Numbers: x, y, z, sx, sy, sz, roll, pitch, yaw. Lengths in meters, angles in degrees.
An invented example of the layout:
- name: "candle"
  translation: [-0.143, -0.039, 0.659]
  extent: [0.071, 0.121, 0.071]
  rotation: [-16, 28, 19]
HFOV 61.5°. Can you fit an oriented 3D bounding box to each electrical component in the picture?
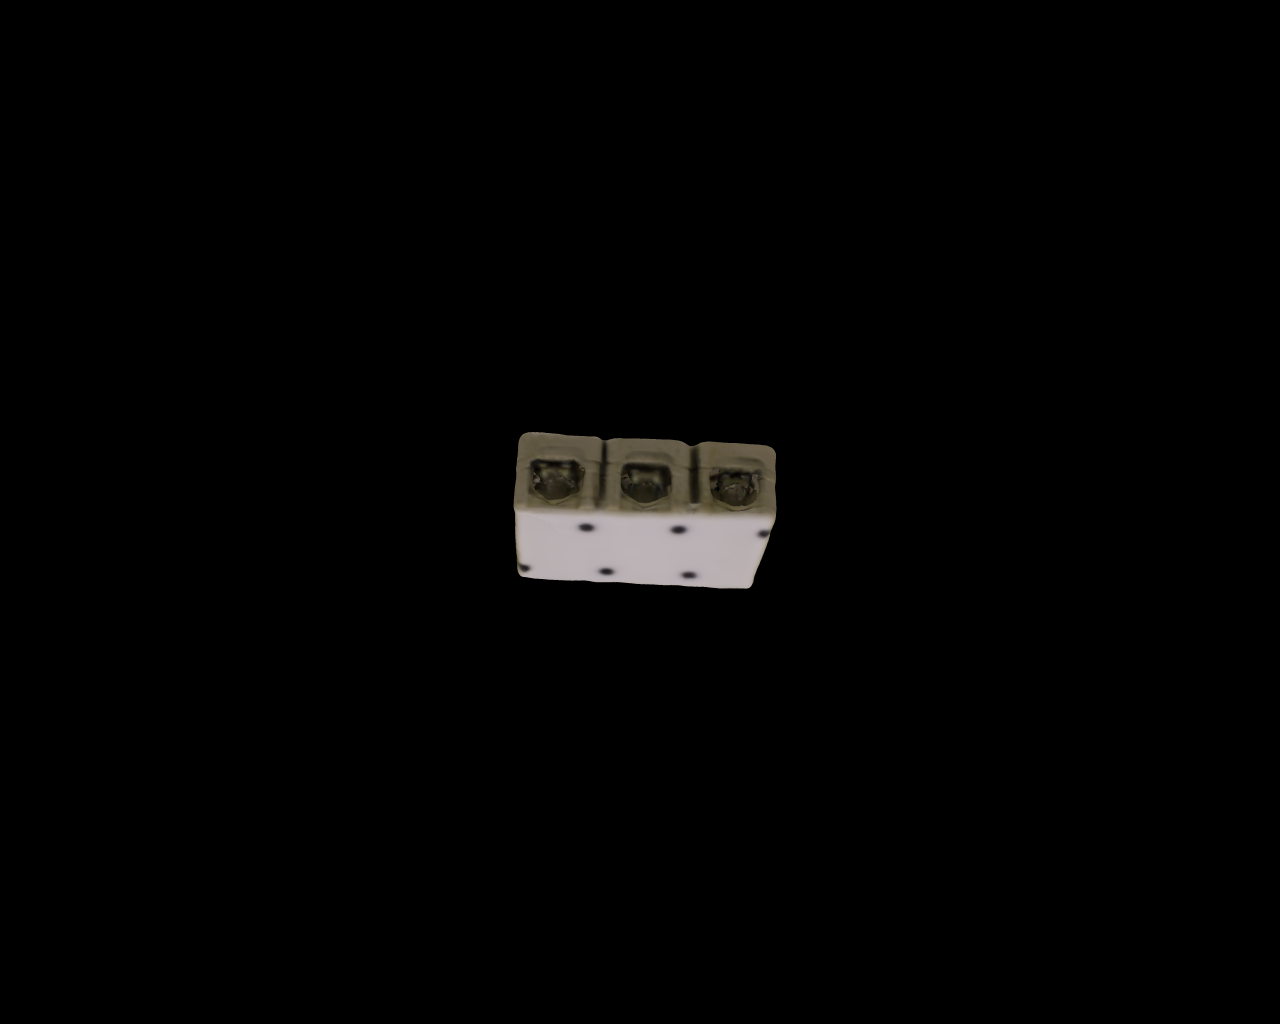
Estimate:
- name: "electrical component"
  translation: [0.001, -0.003, 0.650]
  extent: [0.150, 0.062, 0.089]
  rotation: [3, -32, -5]
